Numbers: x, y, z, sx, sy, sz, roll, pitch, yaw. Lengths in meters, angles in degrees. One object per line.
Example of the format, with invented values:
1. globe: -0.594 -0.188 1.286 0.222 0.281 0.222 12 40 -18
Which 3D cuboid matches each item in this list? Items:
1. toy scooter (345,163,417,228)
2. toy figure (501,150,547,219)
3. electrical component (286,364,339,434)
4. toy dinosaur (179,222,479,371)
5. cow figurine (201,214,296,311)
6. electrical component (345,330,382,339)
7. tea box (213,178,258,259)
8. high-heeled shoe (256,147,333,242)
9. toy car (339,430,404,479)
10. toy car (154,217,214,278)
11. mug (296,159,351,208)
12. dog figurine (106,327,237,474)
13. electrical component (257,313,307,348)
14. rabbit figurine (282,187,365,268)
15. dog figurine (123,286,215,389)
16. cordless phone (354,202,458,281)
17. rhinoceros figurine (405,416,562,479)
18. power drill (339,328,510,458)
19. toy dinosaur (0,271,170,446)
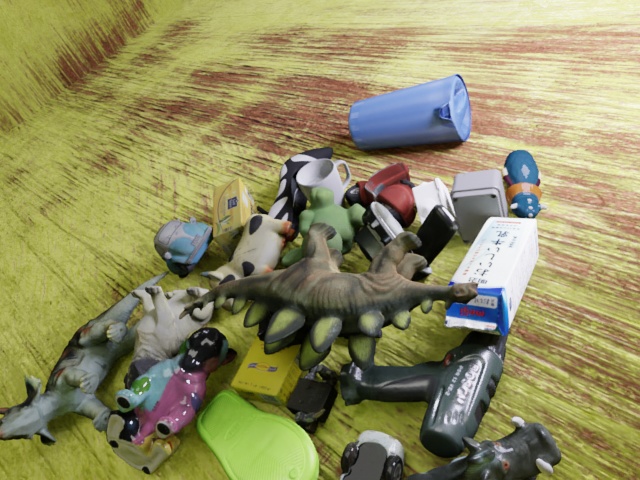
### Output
1. toy scooter: 0.140 -0.090 1.025 0.135 0.075 0.184 -36 36 -10
2. toy figure: 0.347 -0.088 0.915 0.064 0.057 0.154 -13 47 27
3. electrical component: -0.008 0.230 0.796 0.078 0.045 0.102 11 54 36
4. toy dinosaur: -0.008 0.078 0.769 0.472 0.105 0.198 -1 51 35
5. cow figurine: -0.137 0.042 1.013 0.127 0.085 0.195 20 80 17
6. electrical component: 0.061 0.134 0.874 0.094 0.021 0.063 -1 48 28
7. tea box: -0.175 -0.039 1.132 0.068 0.098 0.170 -21 39 9
8. high-heeled shoe: -0.030 -0.101 1.131 0.249 0.086 0.145 -45 46 -12
9. toy car: 0.046 0.332 0.653 0.074 0.056 0.202 7 53 27
10. toy car: -0.288 0.008 1.108 0.109 0.103 0.161 -59 14 -25
11. mug: 0.016 -0.105 1.083 0.109 0.107 0.081 -41 42 -19
12. dog figurine: -0.226 0.238 0.868 0.108 0.191 0.219 30 32 8
13. electrical component: -0.039 0.104 0.868 0.115 0.058 0.134 -11 44 9
14. rabbit figurine: -0.002 -0.003 0.947 0.159 0.121 0.170 -53 4 20
15. dog figurine: -0.264 0.184 0.976 0.121 0.172 0.190 -23 67 61
16. cordless phone: 0.136 -0.020 0.842 0.089 0.184 0.147 -24 69 -25
17. rhinoceros figurine: 0.176 0.264 0.606 0.190 0.112 0.073 -30 37 11
18. power drill: 0.144 0.178 0.746 0.208 0.085 0.232 6 43 25
19. toy dinosaur: -0.434 0.222 1.003 0.192 0.131 0.405 -2 41 27
